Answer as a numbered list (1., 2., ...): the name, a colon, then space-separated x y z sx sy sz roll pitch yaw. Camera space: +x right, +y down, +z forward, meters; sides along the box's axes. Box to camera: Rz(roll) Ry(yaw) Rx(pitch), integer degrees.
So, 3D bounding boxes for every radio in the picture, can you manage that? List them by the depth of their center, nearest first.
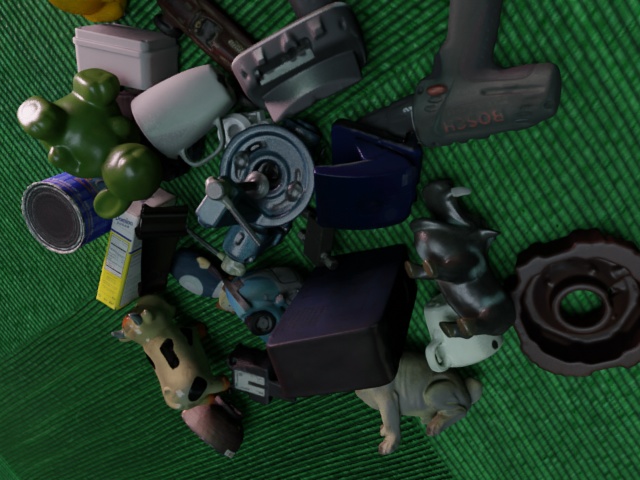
1. radio: 0.037 0.086 0.639 0.131 0.230 0.073 -12 109 21

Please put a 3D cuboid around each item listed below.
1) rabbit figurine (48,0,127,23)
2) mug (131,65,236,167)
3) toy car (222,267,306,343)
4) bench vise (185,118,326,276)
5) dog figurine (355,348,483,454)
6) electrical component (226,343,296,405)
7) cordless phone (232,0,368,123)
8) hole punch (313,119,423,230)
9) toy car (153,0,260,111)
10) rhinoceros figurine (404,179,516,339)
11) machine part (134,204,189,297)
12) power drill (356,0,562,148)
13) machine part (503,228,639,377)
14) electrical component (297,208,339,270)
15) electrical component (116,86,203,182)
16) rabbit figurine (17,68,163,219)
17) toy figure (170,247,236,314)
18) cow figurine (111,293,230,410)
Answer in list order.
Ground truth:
1. rabbit figurine: -0.246 -0.340 0.617 0.173 0.162 0.121 -9 97 7
2. mug: -0.150 -0.149 0.637 0.107 0.081 0.109 -32 88 12
3. toy car: -0.052 0.094 0.745 0.103 0.109 0.161 -43 121 -4
4. bench vise: -0.085 -0.045 0.633 0.129 0.240 0.223 43 105 5
5. dog figurine: 0.105 0.163 0.731 0.172 0.121 0.190 -24 85 -5
6. electrical component: -0.087 0.215 0.848 0.119 0.048 0.074 7 115 18
7. cordless phone: -0.042 -0.234 0.570 0.147 0.089 0.184 -24 119 12
8. hole punch: 0.053 -0.063 0.619 0.116 0.092 0.142 19 148 15
9. toy car: -0.120 -0.244 0.654 0.202 0.053 0.089 44 118 0
10. rhinoceros figurine: 0.161 0.022 0.613 0.112 0.073 0.190 -21 81 -10
11. machine part: -0.225 0.013 0.748 0.039 0.084 0.138 35 117 35
12. power drill: 0.127 -0.198 0.561 0.232 0.086 0.207 4 110 28
13. machine part: 0.305 0.073 0.627 0.180 0.056 0.179 8 114 18
14. electrical component: -0.001 -0.002 0.704 0.094 0.021 0.063 45 135 49
15. electrical component: -0.228 -0.144 0.737 0.134 0.058 0.114 14 119 15
16. rabbit figurine: -0.259 -0.095 0.652 0.170 0.121 0.159 38 146 24
17. toy figure: -0.155 0.068 0.806 0.154 0.058 0.064 32 164 5
18. cow figurine: -0.237 0.172 0.838 0.085 0.127 0.195 -39 69 28
